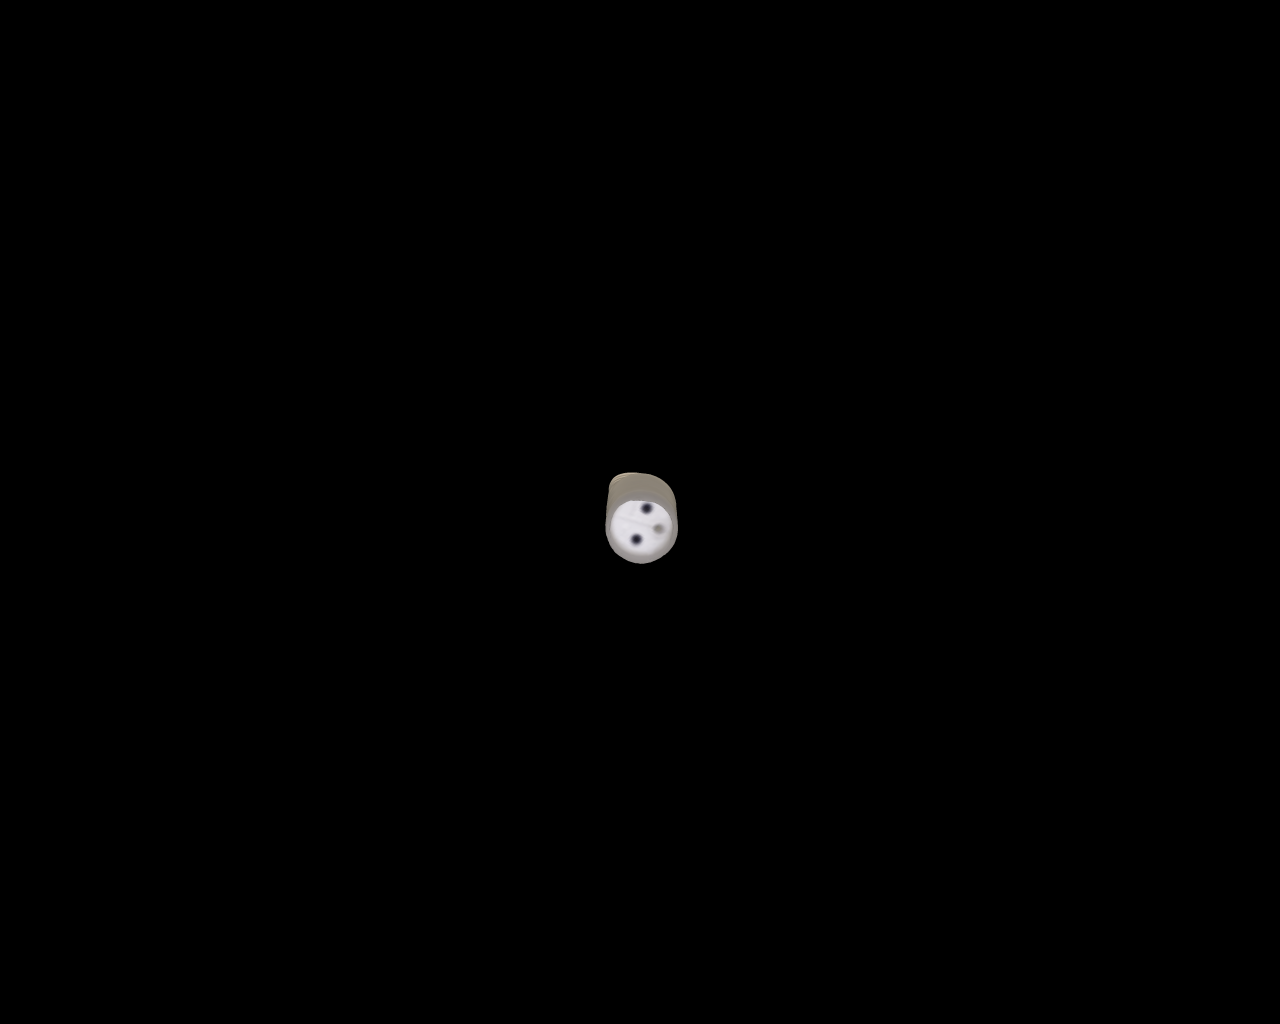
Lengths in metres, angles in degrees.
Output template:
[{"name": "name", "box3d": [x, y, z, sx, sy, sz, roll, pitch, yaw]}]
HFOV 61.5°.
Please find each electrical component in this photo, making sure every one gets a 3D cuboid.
[{"name": "electrical component", "box3d": [0.001, -0.003, 0.650, 0.043, 0.043, 0.081, 0, 21, 0]}]
